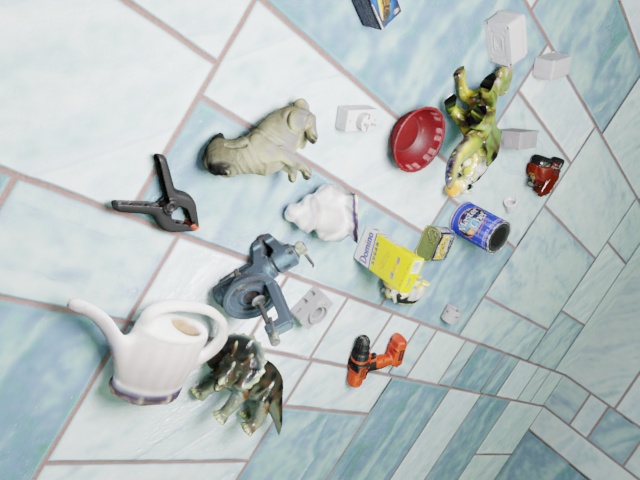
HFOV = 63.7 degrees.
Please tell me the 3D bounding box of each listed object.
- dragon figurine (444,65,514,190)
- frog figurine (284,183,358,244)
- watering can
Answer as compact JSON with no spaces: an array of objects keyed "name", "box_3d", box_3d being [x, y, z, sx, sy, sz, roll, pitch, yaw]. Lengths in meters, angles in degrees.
[{"name":"dragon figurine","box_3d":[0.397,-0.266,1.251,0.240,0.122,0.415,32,72,-45]},{"name":"frog figurine","box_3d":[0.003,-0.057,1.133,0.159,0.126,0.134,-1,133,1]},{"name":"watering can","box_3d":[-0.337,0.206,0.984,0.346,0.105,0.222,16,105,-44]}]
